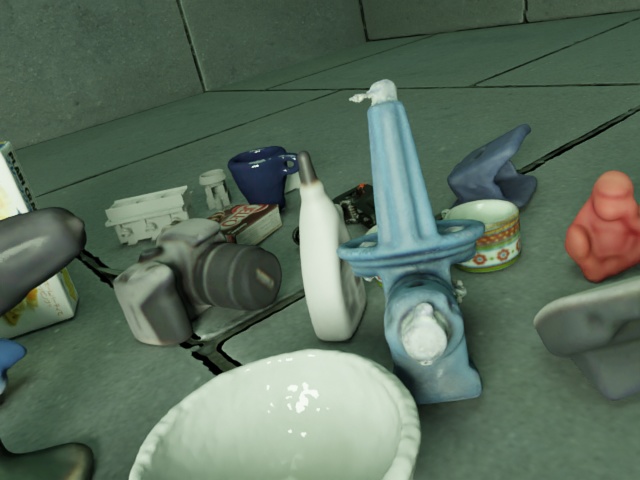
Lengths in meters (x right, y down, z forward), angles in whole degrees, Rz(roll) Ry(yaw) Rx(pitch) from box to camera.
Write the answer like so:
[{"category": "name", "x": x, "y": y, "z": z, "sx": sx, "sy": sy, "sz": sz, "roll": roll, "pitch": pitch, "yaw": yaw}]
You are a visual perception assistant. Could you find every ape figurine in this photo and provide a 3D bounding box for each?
[{"category": "ape figurine", "x": 0.266, "y": -0.018, "z": 0.525, "sx": 0.077, "sy": 0.092, "sz": 0.076, "roll": 0, "pitch": 26, "yaw": 28}]

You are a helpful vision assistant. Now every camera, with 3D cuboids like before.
[{"category": "camera", "x": -0.121, "y": 0.036, "z": 0.604, "sx": 0.136, "sy": 0.101, "sz": 0.143, "roll": 3, "pitch": 28, "yaw": 35}]

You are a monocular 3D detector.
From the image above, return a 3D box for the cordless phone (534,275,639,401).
[{"category": "cordless phone", "x": 0.220, "y": 0.001, "z": 0.384, "sx": 0.147, "sy": 0.185, "sz": 0.094, "roll": -15, "pitch": 23, "yaw": -4}]

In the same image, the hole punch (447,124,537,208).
[{"category": "hole punch", "x": 0.216, "y": -0.093, "z": 0.729, "sx": 0.100, "sy": 0.091, "sz": 0.109, "roll": 1, "pitch": 27, "yaw": 31}]

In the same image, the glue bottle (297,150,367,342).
[{"category": "glue bottle", "x": 0.005, "y": 0.002, "z": 0.518, "sx": 0.037, "sy": 0.173, "sz": 0.078, "roll": -4, "pitch": 25, "yaw": 22}]

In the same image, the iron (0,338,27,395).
[{"category": "iron", "x": -0.402, "y": 0.130, "z": 0.486, "sx": 0.118, "sy": 0.142, "sz": 0.259, "roll": 2, "pitch": 27, "yaw": 33}]

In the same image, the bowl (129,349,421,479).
[{"category": "bowl", "x": -0.019, "y": 0.141, "z": 0.335, "sx": 0.167, "sy": 0.075, "sz": 0.167, "roll": -11, "pitch": 23, "yaw": 5}]

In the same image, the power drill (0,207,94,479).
[{"category": "power drill", "x": -0.238, "y": 0.097, "z": 0.385, "sx": 0.229, "sy": 0.209, "sz": 0.075, "roll": -15, "pitch": 23, "yaw": -3}]

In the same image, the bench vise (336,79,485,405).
[{"category": "bench vise", "x": 0.078, "y": -0.004, "z": 0.430, "sx": 0.121, "sy": 0.220, "sz": 0.207, "roll": -17, "pitch": 23, "yaw": -8}]

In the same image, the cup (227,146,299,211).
[{"category": "cup", "x": -0.074, "y": -0.088, "z": 0.871, "sx": 0.117, "sy": 0.095, "sz": 0.092, "roll": -2, "pitch": 25, "yaw": 26}]
